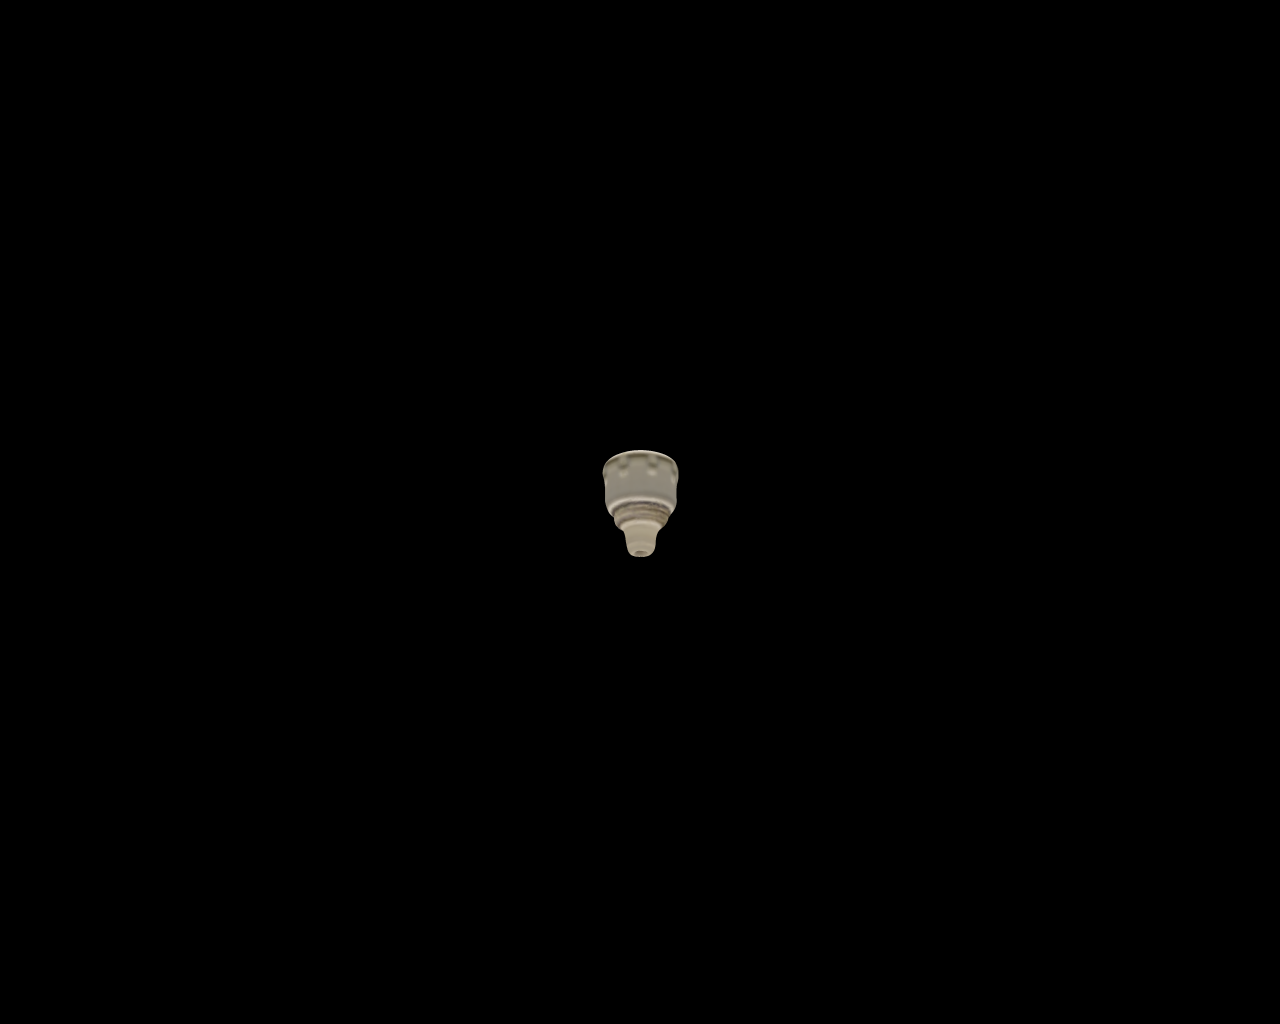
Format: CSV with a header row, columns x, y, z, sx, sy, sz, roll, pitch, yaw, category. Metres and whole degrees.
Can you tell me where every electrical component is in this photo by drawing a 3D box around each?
x,y,z,sx,sy,sz,roll,pitch,yaw,category
0.001,-0.003,0.650,0.048,0.062,0.048,0,-22,0,electrical component
